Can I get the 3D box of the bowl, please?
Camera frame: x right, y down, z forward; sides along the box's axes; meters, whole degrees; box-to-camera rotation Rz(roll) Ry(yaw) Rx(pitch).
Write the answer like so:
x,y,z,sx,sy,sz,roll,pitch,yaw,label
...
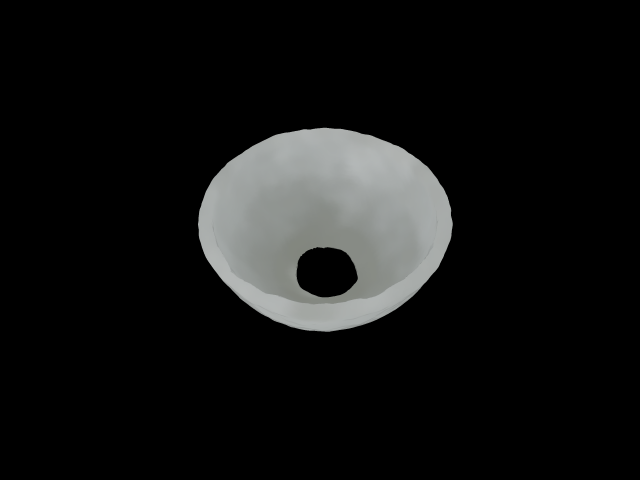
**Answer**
x,y,z,sx,sy,sz,roll,pitch,yaw,label
0.004,0.001,0.400,0.167,0.075,0.167,0,50,0,bowl
